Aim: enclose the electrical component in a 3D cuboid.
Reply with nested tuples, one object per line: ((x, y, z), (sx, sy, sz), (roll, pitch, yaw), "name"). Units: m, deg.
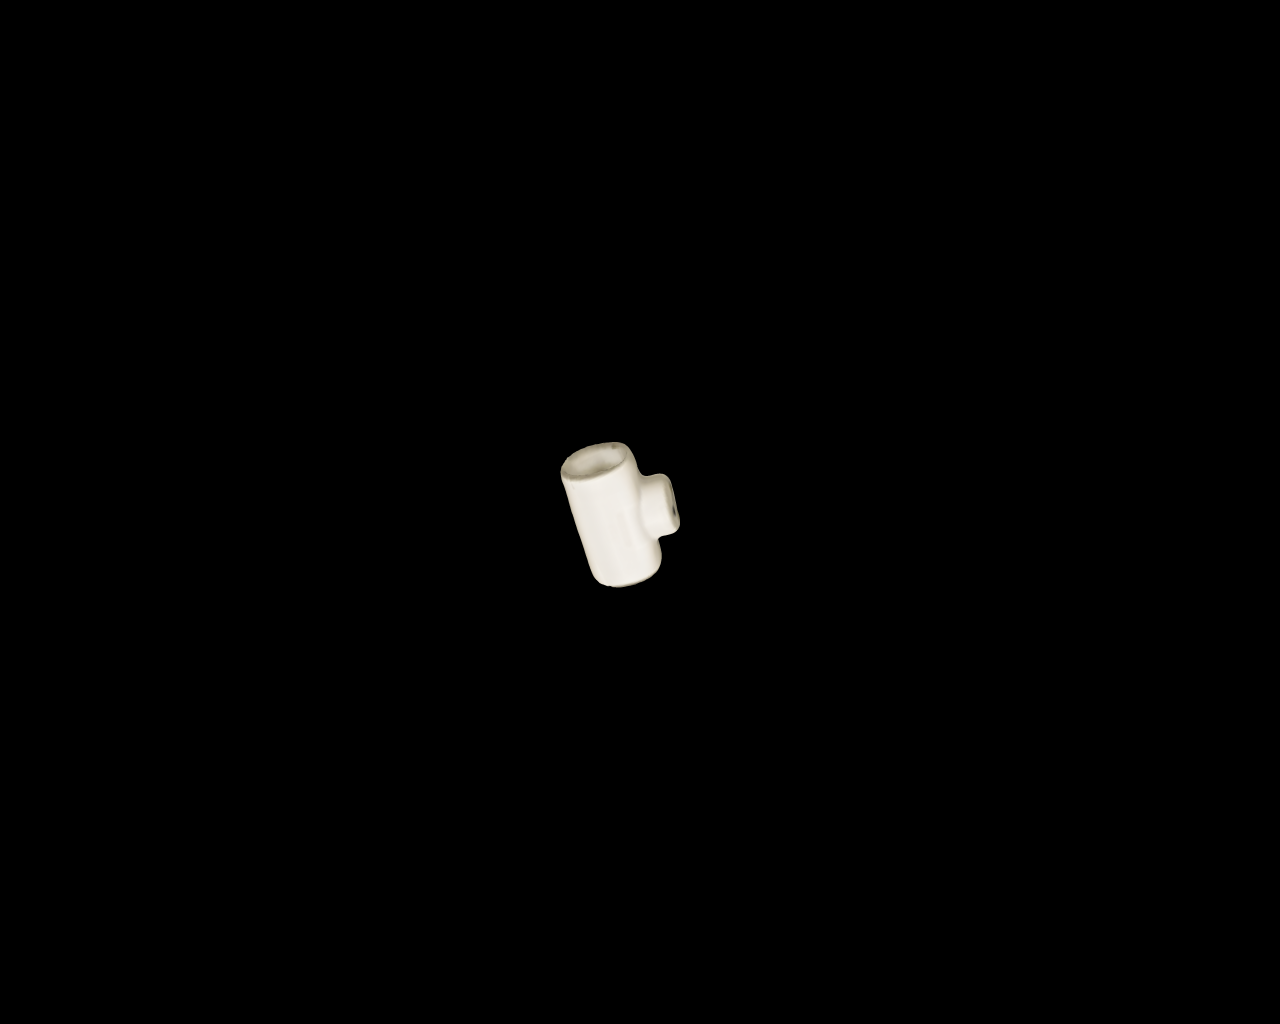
((0.001, -0.003, 0.650), (0.079, 0.077, 0.043), (-13, 28, 7), "electrical component")
